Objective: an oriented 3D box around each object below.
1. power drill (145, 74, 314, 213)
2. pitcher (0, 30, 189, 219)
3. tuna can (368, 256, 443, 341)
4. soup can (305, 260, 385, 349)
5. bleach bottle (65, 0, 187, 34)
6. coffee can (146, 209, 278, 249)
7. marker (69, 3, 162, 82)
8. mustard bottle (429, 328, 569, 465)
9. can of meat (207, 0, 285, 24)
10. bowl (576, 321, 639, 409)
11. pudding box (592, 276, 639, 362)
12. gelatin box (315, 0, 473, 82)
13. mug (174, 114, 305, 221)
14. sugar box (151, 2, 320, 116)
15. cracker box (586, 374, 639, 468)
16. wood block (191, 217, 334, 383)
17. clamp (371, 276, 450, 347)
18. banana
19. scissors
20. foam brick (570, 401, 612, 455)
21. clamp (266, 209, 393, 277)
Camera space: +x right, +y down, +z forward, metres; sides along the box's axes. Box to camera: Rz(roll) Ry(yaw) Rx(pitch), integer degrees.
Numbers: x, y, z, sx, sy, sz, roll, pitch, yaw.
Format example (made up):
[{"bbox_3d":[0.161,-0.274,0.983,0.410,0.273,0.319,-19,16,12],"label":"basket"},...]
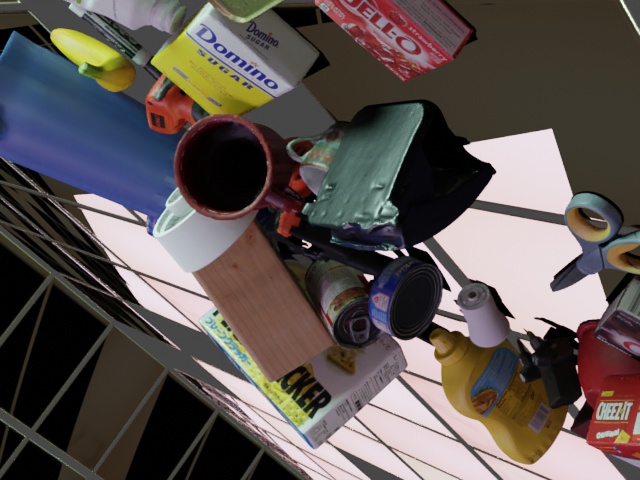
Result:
[{"bbox_3d":[-0.085,-0.095,1.089,0.187,0.057,0.184,32,164,3],"label":"power drill"},{"bbox_3d":[-0.260,-0.126,1.190,0.242,0.149,0.145,26,169,-19],"label":"pitcher"},{"bbox_3d":[0.090,0.060,1.121,0.034,0.086,0.086,24,161,40],"label":"tuna can"},{"bbox_3d":[0.029,0.067,1.209,0.068,0.068,0.102,47,-174,-37],"label":"soup can"},{"bbox_3d":[-0.228,-0.248,0.928,0.251,0.068,0.102,31,164,7],"label":"bleach bottle"},{"bbox_3d":[-0.127,-0.014,1.310,0.140,0.102,0.103,31,163,15],"label":"coffee can"},{"bbox_3d":[-0.199,-0.201,1.075,0.121,0.020,0.020,39,163,-16],"label":"marker"},{"bbox_3d":[0.190,0.160,1.184,0.191,0.096,0.058,42,162,-22],"label":"mustard bottle"},{"bbox_3d":[-0.030,-0.190,0.656,0.057,0.084,0.102,40,163,-18],"label":"can of meat"},{"bbox_3d":[0.301,0.144,0.995,0.162,0.055,0.162,32,164,10],"label":"bowl"},{"bbox_3d":[0.288,0.081,0.870,0.113,0.039,0.090,31,163,11],"label":"pudding box"},{"bbox_3d":[0.047,-0.150,0.713,0.089,0.030,0.073,39,163,-15],"label":"gelatin box"},{"bbox_3d":[-0.063,-0.060,0.960,0.117,0.093,0.081,30,-168,12],"label":"mug"},{"bbox_3d":[-0.078,-0.156,0.917,0.093,0.048,0.176,39,164,-15],"label":"sugar box"},{"bbox_3d":[0.352,0.172,0.859,0.213,0.072,0.164,24,164,-14],"label":"cracker box"},{"bbox_3d":[-0.079,0.047,1.204,0.206,0.090,0.091,58,180,-27],"label":"wood block"},{"bbox_3d":[0.082,0.075,1.266,0.120,0.039,0.172,57,161,-11],"label":"clamp"},{"bbox_3d":[-0.230,-0.187,1.104,0.069,0.037,0.198,33,-177,-29],"label":"banana"},{"bbox_3d":[0.208,0.006,0.860,0.096,0.016,0.202,40,163,-11],"label":"scissors"},{"bbox_3d":[0.302,0.184,1.109,0.051,0.053,0.078,33,163,9],"label":"foam brick"},{"bbox_3d":[-0.007,0.001,1.116,0.165,0.036,0.209,13,172,28],"label":"clamp"}]
